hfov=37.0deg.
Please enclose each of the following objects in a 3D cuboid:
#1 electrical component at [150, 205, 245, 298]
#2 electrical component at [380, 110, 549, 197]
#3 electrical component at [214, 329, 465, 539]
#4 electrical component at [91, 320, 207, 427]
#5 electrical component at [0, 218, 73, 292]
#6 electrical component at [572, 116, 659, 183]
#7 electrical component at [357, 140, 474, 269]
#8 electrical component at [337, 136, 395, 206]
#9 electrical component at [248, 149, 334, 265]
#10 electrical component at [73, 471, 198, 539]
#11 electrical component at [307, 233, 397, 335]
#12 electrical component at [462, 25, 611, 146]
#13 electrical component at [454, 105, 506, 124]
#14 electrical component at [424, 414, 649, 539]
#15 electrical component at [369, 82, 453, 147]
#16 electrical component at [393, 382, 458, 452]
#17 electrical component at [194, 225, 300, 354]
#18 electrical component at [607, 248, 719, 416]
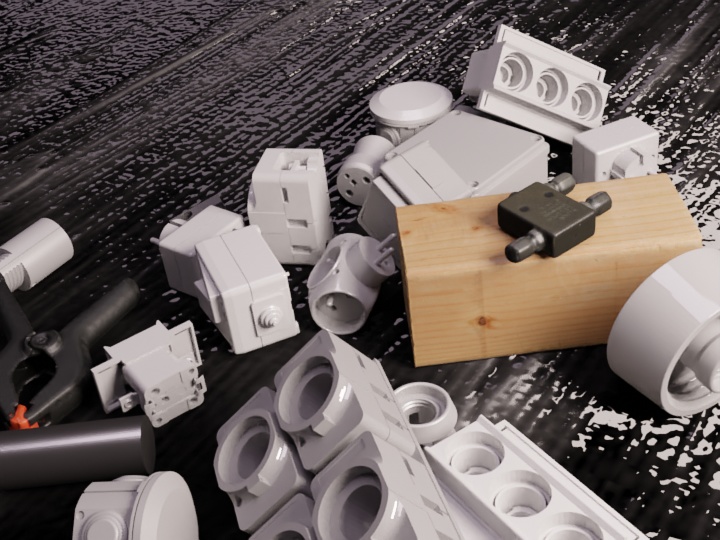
[{"bbox_3d":[-0.144,-0.021,0.912,0.077,0.047,0.066,19,44,32],"label":"electrical component"},{"bbox_3d":[0.093,-0.084,0.948,0.109,0.056,0.109,25,47,37],"label":"electrical component"},{"bbox_3d":[-0.018,0.131,0.625,0.105,0.060,0.186,-44,35,13],"label":"electrical component"},{"bbox_3d":[-0.148,0.077,0.784,0.081,0.042,0.064,-28,44,-25],"label":"electrical component"},{"bbox_3d":[-0.291,-0.005,0.922,0.043,0.043,0.081,17,43,30],"label":"electrical component"},{"bbox_3d":[0.234,-0.091,0.939,0.066,0.047,0.076,-20,37,-16],"label":"electrical component"},{"bbox_3d":[0.039,-0.047,0.881,0.061,0.096,0.061,-32,72,-30],"label":"electrical component"},{"bbox_3d":[0.007,-0.090,0.982,0.045,0.045,0.055,7,39,19],"label":"electrical component"},{"bbox_3d":[-0.059,-0.053,0.904,0.056,0.089,0.050,2,37,13],"label":"electrical component"},{"bbox_3d":[-0.131,0.160,0.634,0.051,0.080,0.080,-4,35,14],"label":"electrical component"},{"bbox_3d":[0.000,0.000,0.839,0.079,0.044,0.077,-40,22,31],"label":"electrical component"},{"bbox_3d":[0.162,-0.167,0.999,0.121,0.078,0.063,17,-4,-26],"label":"electrical component"},{"bbox_3d":[0.112,-0.134,1.028,0.046,0.040,0.040,17,42,23],"label":"electrical component"},{"bbox_3d":[0.093,0.148,0.621,0.079,0.063,0.121,-26,40,-23],"label":"electrical component"},{"bbox_3d":[0.051,-0.147,1.046,0.080,0.051,0.080,-5,36,4],"label":"electrical component"},{"bbox_3d":[0.039,0.107,0.695,0.066,0.055,0.048,-15,37,-10],"label":"electrical component"},{"bbox_3d":[-0.090,0.019,0.835,0.061,0.061,0.096,-19,37,-15],"label":"electrical component"},{"bbox_3d":[0.224,0.047,0.704,0.108,0.108,0.060,-22,44,-20],"label":"electrical component"}]
